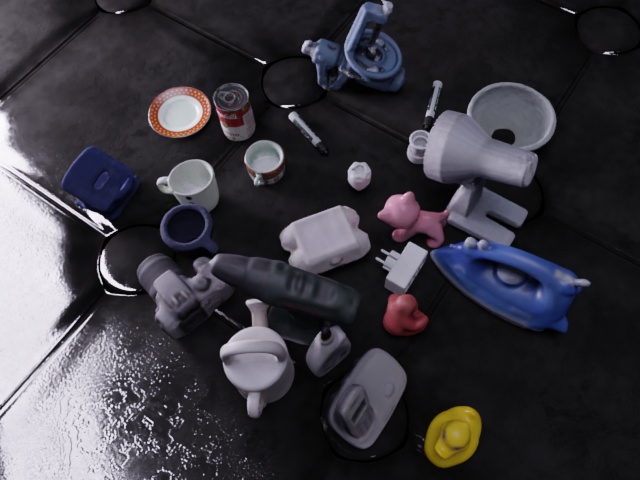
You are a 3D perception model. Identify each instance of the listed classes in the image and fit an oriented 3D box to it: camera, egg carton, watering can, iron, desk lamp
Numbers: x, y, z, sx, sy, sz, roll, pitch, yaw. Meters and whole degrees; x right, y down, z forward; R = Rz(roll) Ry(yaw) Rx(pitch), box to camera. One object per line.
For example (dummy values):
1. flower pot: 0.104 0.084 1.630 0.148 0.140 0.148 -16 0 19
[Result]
1. camera: -0.241 0.073 0.984 0.143 0.101 0.136 -40 70 -16
2. egg carton: 0.009 0.004 1.027 0.150 0.069 0.107 -21 66 -8
3. watering can: -0.099 0.177 0.879 0.101 0.194 0.172 -20 66 -8
4. iron: 0.312 0.050 0.956 0.258 0.141 0.119 24 68 13
5. desk lamp: 0.277 -0.108 0.991 0.203 0.214 0.118 29 69 15

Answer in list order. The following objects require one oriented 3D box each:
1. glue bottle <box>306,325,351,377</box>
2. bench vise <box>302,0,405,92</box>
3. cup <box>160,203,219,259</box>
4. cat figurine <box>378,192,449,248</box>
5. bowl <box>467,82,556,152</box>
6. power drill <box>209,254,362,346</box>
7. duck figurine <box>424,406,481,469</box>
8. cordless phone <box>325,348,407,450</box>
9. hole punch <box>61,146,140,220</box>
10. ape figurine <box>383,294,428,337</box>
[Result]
1. glue bottle: 0.012 0.164 0.893 0.078 0.173 0.037 -36 68 -14
2. bench vise: 0.069 -0.373 1.120 0.207 0.220 0.121 -7 64 -1
3. cup: -0.218 0.001 1.021 0.117 0.095 0.092 35 70 17
4. cat figurine: 0.167 -0.043 1.017 0.127 0.118 0.067 6 65 5
5. bowl: 0.366 -0.222 1.120 0.167 0.075 0.167 -1 65 2
6. power drill: -0.050 0.097 0.907 0.229 0.208 0.075 12 65 7
7. duck figurine: 0.208 0.296 0.873 0.105 0.086 0.077 -42 70 -16
8. cordless phone: 0.071 0.226 0.855 0.094 0.185 0.148 27 68 14
9. hole punch: -0.411 -0.109 1.081 0.101 0.091 0.109 21 67 12
10. ape figurine: 0.141 0.119 0.955 0.076 0.092 0.077 -27 67 -10
